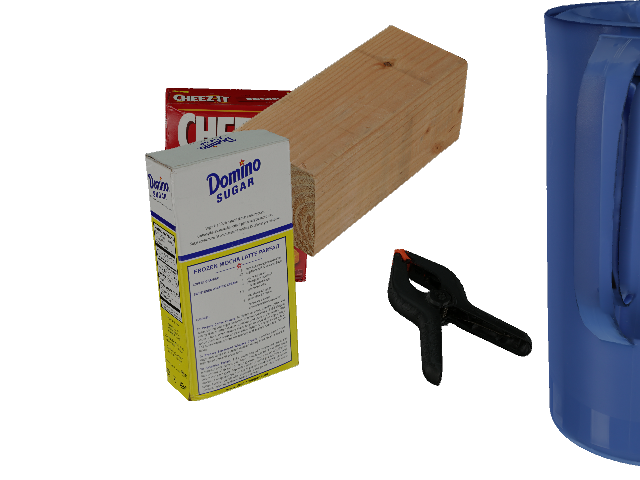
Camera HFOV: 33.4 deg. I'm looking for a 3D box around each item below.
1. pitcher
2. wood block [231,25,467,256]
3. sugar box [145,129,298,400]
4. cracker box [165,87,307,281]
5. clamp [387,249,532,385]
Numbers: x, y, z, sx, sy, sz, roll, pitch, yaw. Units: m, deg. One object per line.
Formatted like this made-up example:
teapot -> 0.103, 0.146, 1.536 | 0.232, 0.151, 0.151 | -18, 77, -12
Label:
pitcher -> 0.177, -0.004, 0.565 | 0.149, 0.243, 0.145 | -5, 18, -11
wood block -> 0.028, -0.090, 0.914 | 0.091, 0.090, 0.205 | 31, 52, 28
sugar box -> -0.066, 0.017, 0.740 | 0.093, 0.176, 0.048 | -17, 26, -32
cracker box -> -0.093, -0.058, 1.196 | 0.164, 0.214, 0.072 | 0, 23, -9
clamp -> 0.129, 0.070, 1.064 | 0.120, 0.039, 0.171 | -3, 44, -23
